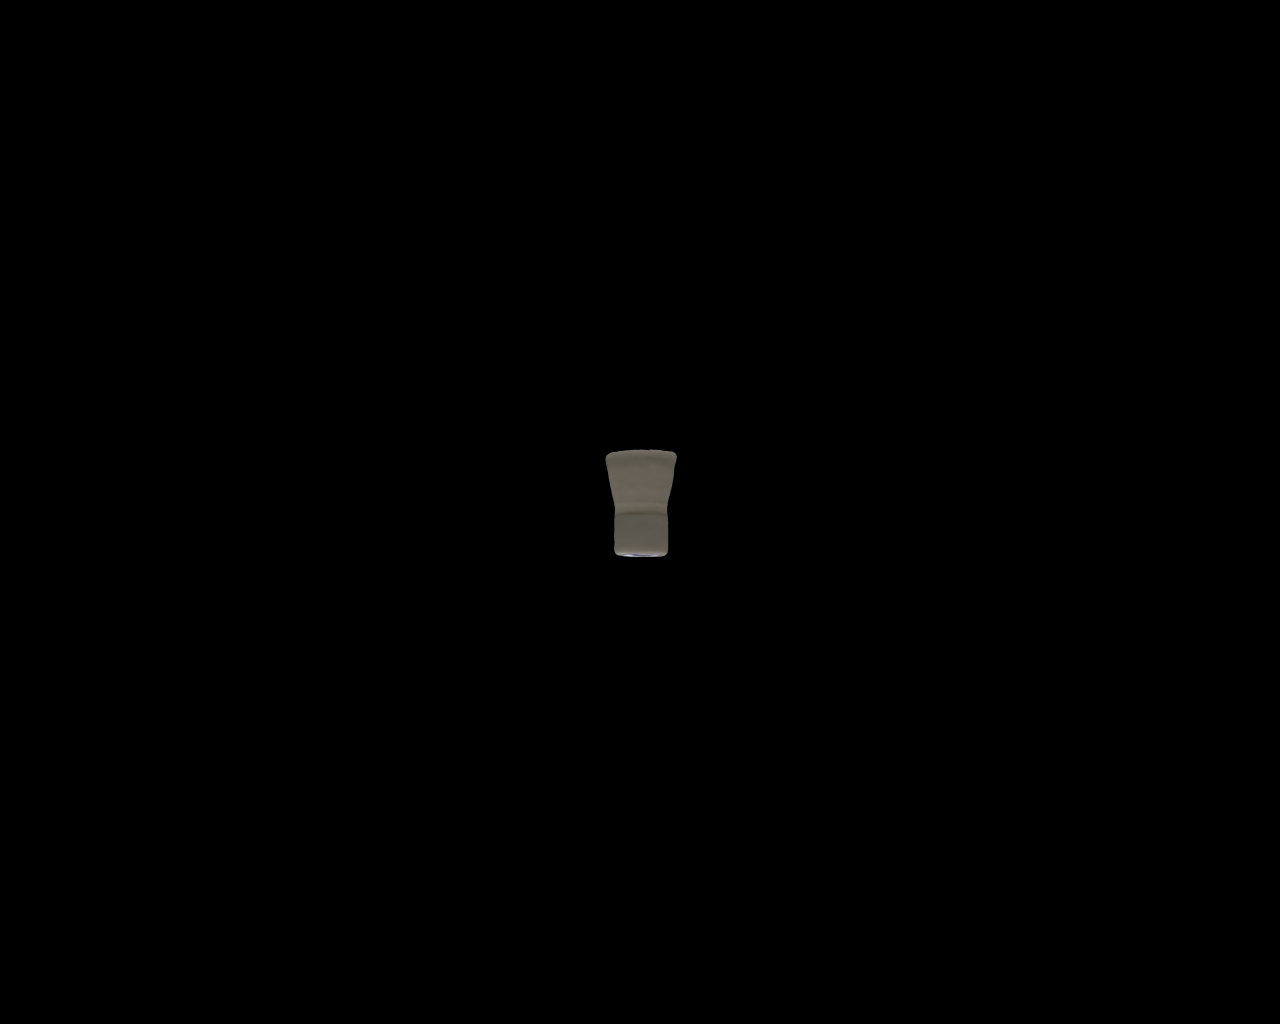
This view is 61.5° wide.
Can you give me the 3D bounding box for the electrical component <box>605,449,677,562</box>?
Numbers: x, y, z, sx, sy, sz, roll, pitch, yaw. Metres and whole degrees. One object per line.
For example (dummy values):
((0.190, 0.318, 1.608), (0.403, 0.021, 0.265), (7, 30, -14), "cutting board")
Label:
((0.001, -0.003, 0.650), (0.044, 0.065, 0.044), (0, -7, 0), "electrical component")
